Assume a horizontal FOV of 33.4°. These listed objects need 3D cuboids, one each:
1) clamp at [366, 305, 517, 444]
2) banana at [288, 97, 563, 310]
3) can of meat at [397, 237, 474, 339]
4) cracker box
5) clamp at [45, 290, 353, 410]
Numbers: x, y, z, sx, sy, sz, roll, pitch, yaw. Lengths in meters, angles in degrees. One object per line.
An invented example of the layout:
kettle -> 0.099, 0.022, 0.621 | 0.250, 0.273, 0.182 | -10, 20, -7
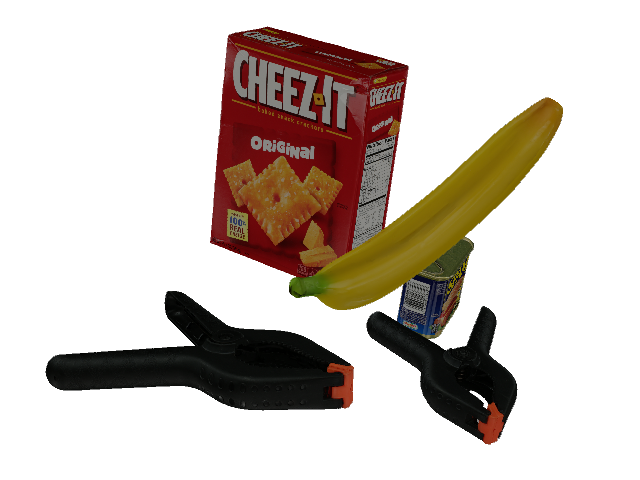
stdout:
clamp -> 0.124, 0.105, 0.906 | 0.120, 0.039, 0.172 | -12, 35, -19
banana -> 0.070, -0.013, 0.656 | 0.197, 0.037, 0.069 | -37, -12, -5
can of meat -> 0.126, 0.049, 1.185 | 0.057, 0.084, 0.102 | 19, 32, 18
cracker box -> -0.017, -0.076, 1.003 | 0.164, 0.214, 0.071 | 21, 27, 29
clamp -> -0.071, 0.083, 0.787 | 0.210, 0.036, 0.164 | 7, 20, 17
